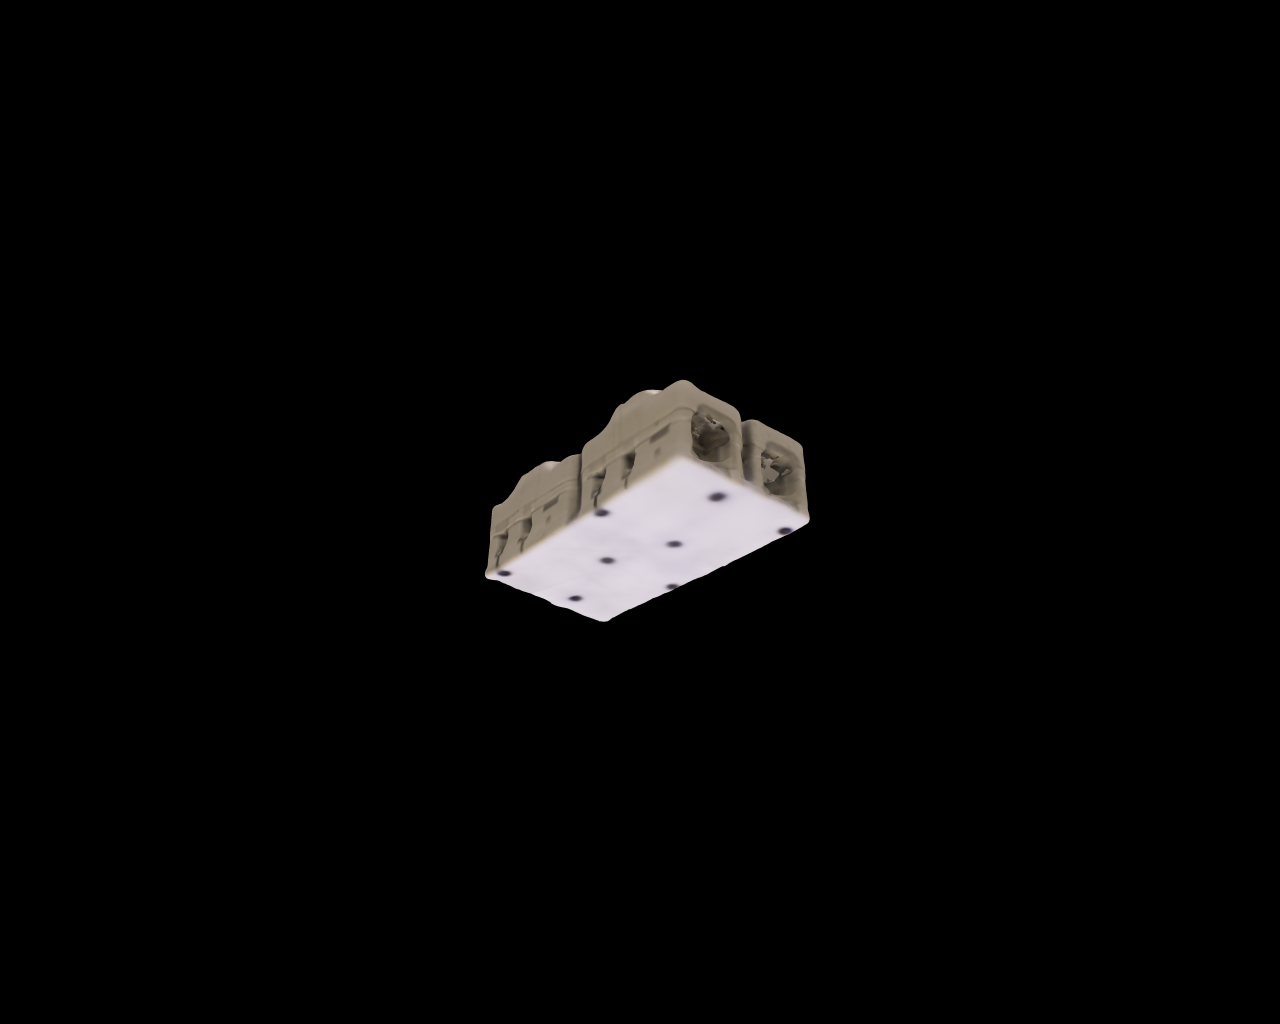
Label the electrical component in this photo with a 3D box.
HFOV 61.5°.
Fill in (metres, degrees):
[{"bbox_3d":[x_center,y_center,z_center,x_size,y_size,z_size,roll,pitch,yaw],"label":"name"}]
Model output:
[{"bbox_3d":[0.001,-0.003,0.650,0.105,0.060,0.186,24,-38,-34],"label":"electrical component"}]
